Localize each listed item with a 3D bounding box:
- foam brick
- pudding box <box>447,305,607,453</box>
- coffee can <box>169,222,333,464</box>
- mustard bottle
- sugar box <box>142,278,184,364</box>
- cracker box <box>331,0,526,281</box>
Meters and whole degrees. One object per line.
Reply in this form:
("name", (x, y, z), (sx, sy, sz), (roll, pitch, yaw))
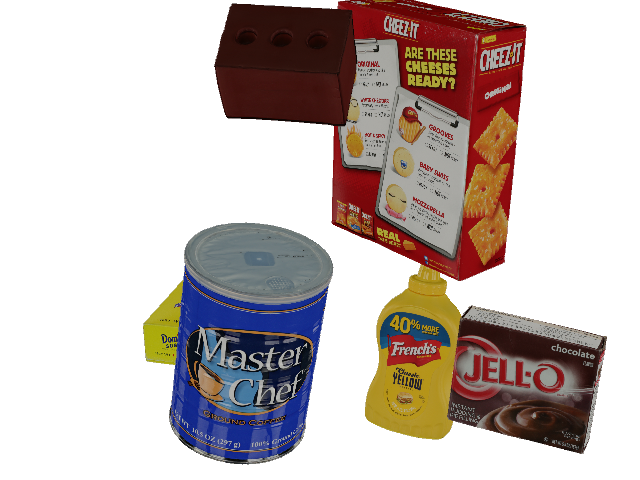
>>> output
("foam brick", (-0.020, -0.107, 0.651), (0.078, 0.053, 0.051), (5, -30, 11))
("pudding box", (0.161, 0.108, 0.840), (0.114, 0.090, 0.039), (11, 21, 18))
("coffee can", (-0.052, 0.072, 0.762), (0.102, 0.140, 0.103), (7, 27, -4))
("mustard bottle", (0.107, 0.114, 1.160), (0.096, 0.192, 0.058), (12, 14, 23))
("sugar box", (-0.092, 0.061, 1.019), (0.093, 0.048, 0.176), (5, 25, 13))
("cracker box", (0.090, -0.094, 0.932), (0.071, 0.214, 0.164), (-18, 30, -38))
